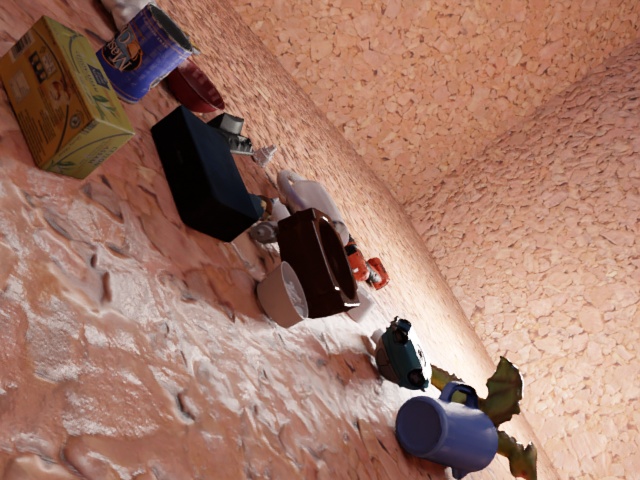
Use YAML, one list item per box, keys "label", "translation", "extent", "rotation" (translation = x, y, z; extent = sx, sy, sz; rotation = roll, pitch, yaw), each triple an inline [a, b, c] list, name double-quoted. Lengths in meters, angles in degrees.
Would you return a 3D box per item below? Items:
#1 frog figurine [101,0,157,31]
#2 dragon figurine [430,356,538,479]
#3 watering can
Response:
- label: "frog figurine"
  translation: [-0.398, -0.473, 1.076]
  extent: [0.137, 0.122, 0.160]
  rotation: [29, 63, -77]
- label: "dragon figurine"
  translation: [0.364, 0.367, 1.202]
  extent: [0.120, 0.240, 0.420]
  rotation: [35, 25, -42]
- label: "watering can"
  translation: [0.004, -0.066, 1.318]
  extent: [0.344, 0.103, 0.228]
  rotation: [26, 32, -60]
